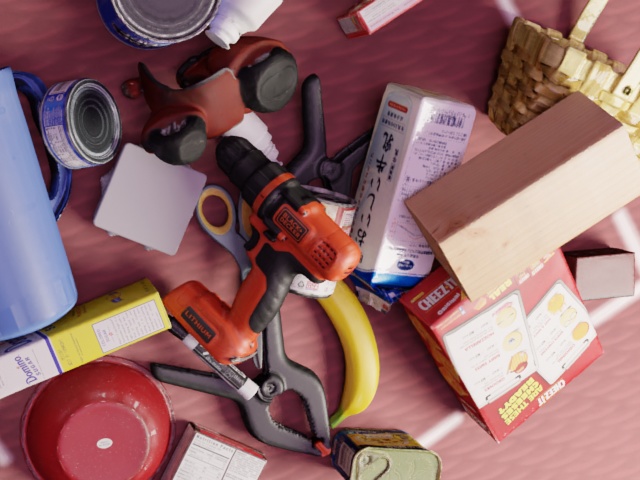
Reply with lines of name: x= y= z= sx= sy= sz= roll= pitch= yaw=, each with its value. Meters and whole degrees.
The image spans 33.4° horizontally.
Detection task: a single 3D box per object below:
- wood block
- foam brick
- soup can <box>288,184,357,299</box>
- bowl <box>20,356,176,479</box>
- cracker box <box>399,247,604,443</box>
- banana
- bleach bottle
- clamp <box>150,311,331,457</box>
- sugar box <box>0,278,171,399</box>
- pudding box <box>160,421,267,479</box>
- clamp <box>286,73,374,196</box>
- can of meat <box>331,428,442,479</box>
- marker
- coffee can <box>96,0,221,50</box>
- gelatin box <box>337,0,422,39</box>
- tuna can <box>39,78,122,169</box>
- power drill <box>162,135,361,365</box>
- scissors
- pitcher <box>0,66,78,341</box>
wood block: x=0.202 y=-0.043 z=1.050 sx=0.206 sy=0.091 sz=0.090 roll=-33 pitch=126 yaw=1
foam brick: x=0.313 y=0.039 z=1.223 sx=0.078 sy=0.053 sz=0.051 roll=-5 pitch=98 yaw=-16
soup can: x=-0.007 y=0.001 z=1.088 sx=0.068 sy=0.068 sz=0.102 roll=11 pitch=103 yaw=-17
bowl: x=-0.224 y=0.203 z=1.092 sx=0.162 sy=0.055 sz=0.162 roll=-2 pitch=98 yaw=-16
cracker box: x=0.200 y=0.094 z=1.154 sx=0.164 sy=0.072 sz=0.213 roll=-38 pitch=129 yaw=-7
banana: x=0.026 y=0.108 z=1.159 sx=0.069 sy=0.037 sz=0.198 roll=-14 pitch=101 yaw=-14
bleach bottle: x=-0.032 y=-0.293 z=1.040 sx=0.068 sy=0.103 sz=0.250 roll=37 pitch=80 yaw=-20
clamp: x=-0.053 y=0.145 z=1.142 sx=0.210 sy=0.036 sz=0.164 roll=43 pitch=85 yaw=-13
sugar box: x=-0.241 y=0.094 z=1.053 sx=0.176 sy=0.093 sz=0.048 roll=-20 pitch=101 yaw=-13
pudding box: x=-0.122 y=0.262 z=1.138 sx=0.090 sy=0.039 sz=0.113 roll=27 pitch=88 yaw=-17
clamp: x=0.016 y=-0.080 z=1.130 sx=0.120 sy=0.039 sz=0.171 roll=14 pitch=101 yaw=-18
can of meat: x=0.069 y=0.242 z=1.164 sx=0.102 sy=0.084 sz=0.057 roll=6 pitch=96 yaw=-17
marker: x=-0.114 y=0.119 z=1.100 sx=0.121 sy=0.020 sz=0.020 roll=43 pitch=85 yaw=-9
coffee can: x=-0.155 y=-0.234 z=1.007 sx=0.102 sy=0.140 sz=0.103 roll=-2 pitch=98 yaw=-16
gelatin box: x=0.068 y=-0.245 z=1.104 sx=0.089 sy=0.073 sz=0.030 roll=-35 pitch=105 yaw=-9
tuna can: x=-0.230 y=-0.113 z=1.031 sx=0.034 sy=0.086 sz=0.086 roll=-5 pitch=102 yaw=27
power drill: x=-0.074 y=0.015 z=1.051 sx=0.184 sy=0.057 sz=0.188 roll=46 pitch=113 yaw=17
scissors: x=-0.092 y=0.027 z=1.107 sx=0.096 sy=0.016 sz=0.202 roll=10 pitch=82 yaw=-9
pitcher: x=-0.308 y=-0.038 z=1.006 sx=0.149 sy=0.145 sz=0.243 roll=-17 pitch=106 yaw=-1
